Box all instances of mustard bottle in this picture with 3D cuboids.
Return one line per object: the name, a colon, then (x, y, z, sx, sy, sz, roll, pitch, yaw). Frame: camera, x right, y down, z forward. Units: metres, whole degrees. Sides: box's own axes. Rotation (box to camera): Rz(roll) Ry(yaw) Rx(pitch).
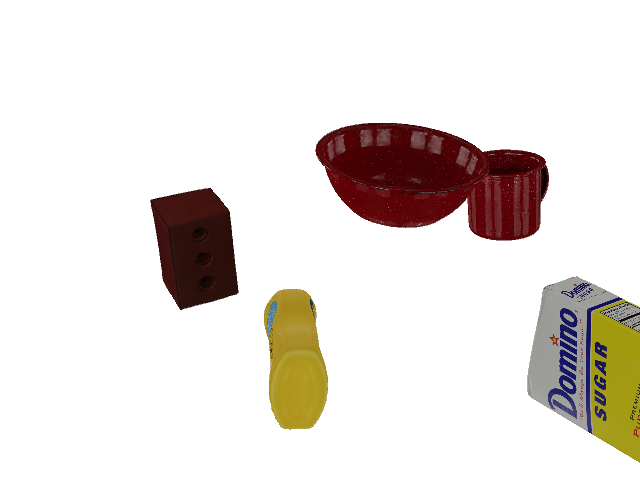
mustard bottle: (-0.029, 0.106, 1.119, 0.058, 0.096, 0.191, -2, 27, -5)

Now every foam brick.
foam brick: (-0.101, 0.005, 0.862, 0.053, 0.078, 0.051, -15, 30, -18)

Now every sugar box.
sugar box: (0.223, 0.101, 0.727, 0.048, 0.093, 0.176, -15, 30, -39)

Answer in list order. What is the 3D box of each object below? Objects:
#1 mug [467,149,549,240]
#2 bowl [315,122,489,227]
mug: (0.218, -0.054, 1.219, 0.117, 0.081, 0.093, -22, 27, -35)
bowl: (0.074, -0.056, 0.996, 0.162, 0.055, 0.162, 3, 27, -2)
